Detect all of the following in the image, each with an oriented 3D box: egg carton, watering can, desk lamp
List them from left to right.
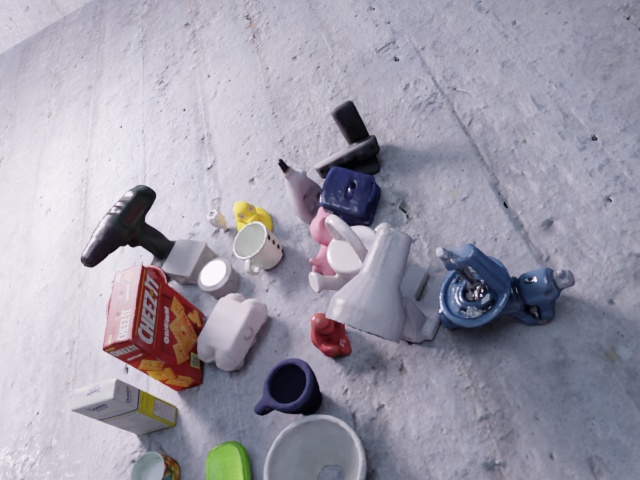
[{"bbox_3d":[-0.168,0.177,1.108,0.107,0.070,0.150,11,63,33],"label":"egg carton"},{"bbox_3d":[0.059,0.030,1.012,0.100,0.195,0.173,17,67,36],"label":"watering can"},{"bbox_3d":[0.117,0.088,0.927,0.117,0.214,0.203,15,65,35],"label":"desk lamp"}]

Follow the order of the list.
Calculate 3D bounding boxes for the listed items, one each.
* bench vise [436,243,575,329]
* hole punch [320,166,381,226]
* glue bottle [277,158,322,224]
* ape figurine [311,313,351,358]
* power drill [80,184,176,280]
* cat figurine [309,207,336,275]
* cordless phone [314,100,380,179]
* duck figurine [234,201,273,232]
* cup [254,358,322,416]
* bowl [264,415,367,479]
[{"bbox_3d":[0.264,0.054,0.871,0.207,0.220,0.121,-26,49,9],"label":"bench vise"},{"bbox_3d":[0.063,-0.092,1.167,0.100,0.091,0.109,1,58,28],"label":"hole punch"},{"bbox_3d":[-0.044,-0.110,1.181,0.037,0.174,0.078,20,68,36],"label":"glue bottle"},{"bbox_3d":[0.012,0.161,1.011,0.075,0.092,0.078,9,62,32],"label":"ape figurine"},{"bbox_3d":[-0.402,0.004,1.261,0.075,0.209,0.230,0,57,28],"label":"power drill"},{"bbox_3d":[0.010,0.004,1.108,0.067,0.118,0.128,5,60,30],"label":"cat figurine"},{"bbox_3d":[0.040,-0.206,1.198,0.147,0.186,0.094,-29,49,6],"label":"cordless phone"},{"bbox_3d":[-0.160,-0.054,1.259,0.077,0.086,0.104,-45,49,-8],"label":"duck figurine"},{"bbox_3d":[-0.046,0.266,0.963,0.118,0.095,0.091,-38,48,-2],"label":"cup"},{"bbox_3d":[0.002,0.362,0.883,0.167,0.075,0.167,-14,52,19],"label":"bowl"}]
